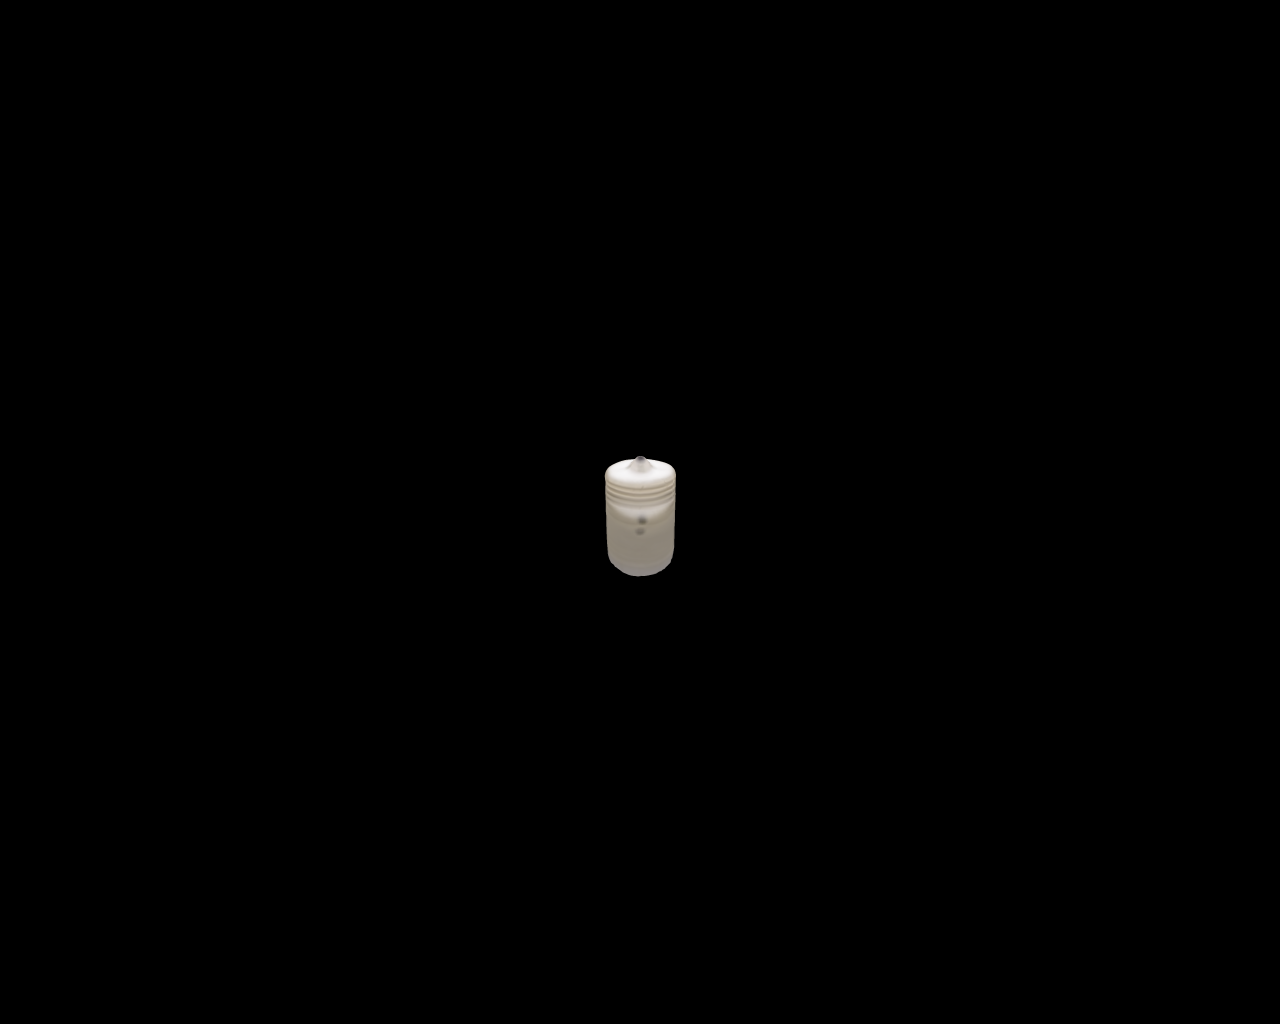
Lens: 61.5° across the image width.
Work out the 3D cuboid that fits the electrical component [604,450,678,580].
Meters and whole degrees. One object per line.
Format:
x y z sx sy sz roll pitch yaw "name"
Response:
0.001 -0.003 0.650 0.043 0.080 0.043 0 40 0 "electrical component"
